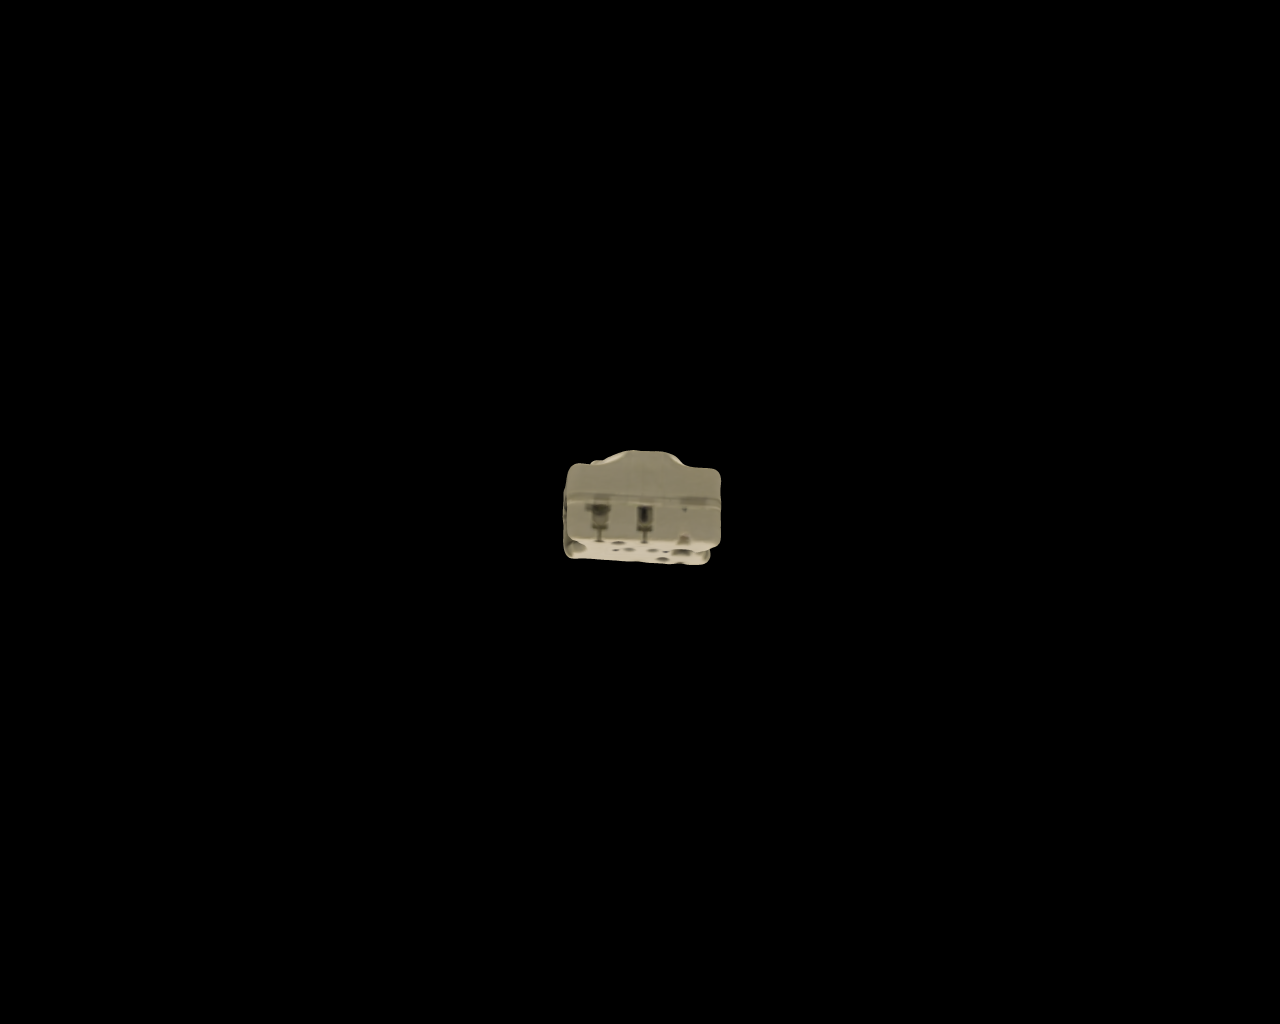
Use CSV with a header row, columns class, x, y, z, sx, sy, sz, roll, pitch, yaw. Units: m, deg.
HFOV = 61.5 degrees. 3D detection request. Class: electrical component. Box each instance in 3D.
class,x,y,z,sx,sy,sz,roll,pitch,yaw
electrical component,0.001,-0.003,0.650,0.089,0.056,0.050,2,-19,-7
